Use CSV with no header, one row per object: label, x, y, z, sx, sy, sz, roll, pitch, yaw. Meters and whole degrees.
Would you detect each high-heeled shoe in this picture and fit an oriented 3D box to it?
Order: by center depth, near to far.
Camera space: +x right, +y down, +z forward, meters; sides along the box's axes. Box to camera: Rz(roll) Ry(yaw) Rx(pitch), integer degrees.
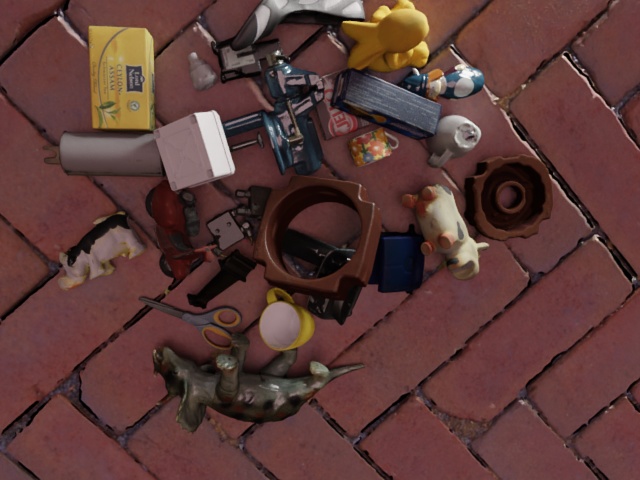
high-heeled shoe,-0.033,-0.368,0.928,0.145,0.086,0.249,43,75,-15

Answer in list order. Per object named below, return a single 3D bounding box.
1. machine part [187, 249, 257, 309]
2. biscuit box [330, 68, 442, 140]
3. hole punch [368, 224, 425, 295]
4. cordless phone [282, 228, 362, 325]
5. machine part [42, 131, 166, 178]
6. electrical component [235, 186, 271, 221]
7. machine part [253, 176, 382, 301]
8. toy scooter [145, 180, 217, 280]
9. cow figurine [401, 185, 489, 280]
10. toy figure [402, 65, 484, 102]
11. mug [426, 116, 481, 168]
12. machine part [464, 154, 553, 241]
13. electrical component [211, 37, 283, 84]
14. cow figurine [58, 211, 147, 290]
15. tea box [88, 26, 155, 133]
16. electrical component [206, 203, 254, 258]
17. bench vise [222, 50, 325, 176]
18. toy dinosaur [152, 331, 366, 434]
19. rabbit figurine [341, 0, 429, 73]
machine part,-0.186,0.076,1.002,0.139,0.084,0.039,-39,59,5
biscuit box,0.122,-0.240,0.968,0.202,0.059,0.062,15,87,-24
hole punch,0.149,0.042,1.031,0.116,0.092,0.142,0,95,-11
cordless phone,-0.008,0.067,1.026,0.184,0.089,0.146,24,115,8
machine part,-0.358,-0.150,0.943,0.243,0.079,0.079,0,99,-6
electrical component,-0.111,-0.067,0.997,0.094,0.021,0.063,4,72,-27
machine part,-0.002,-0.003,0.944,0.201,0.087,0.201,9,77,19
toy scooter,-0.241,-0.015,0.953,0.075,0.135,0.183,-19,108,-47
cow figurine,0.246,-0.014,1.027,0.127,0.085,0.195,-19,84,-45
toy figure,0.228,-0.289,0.993,0.154,0.058,0.064,-11,100,-18
mug,0.244,-0.183,0.997,0.081,0.107,0.109,40,90,-10
machine part,0.368,-0.083,1.054,0.179,0.056,0.179,-1,98,-8
electrical component,-0.129,-0.329,0.958,0.119,0.048,0.074,-19,101,-5
cow figurine,-0.407,0.020,0.967,0.167,0.068,0.098,-29,96,-5
tea box,-0.340,-0.273,0.929,0.098,0.068,0.169,-2,96,-6
electrical component,-0.170,-0.013,1.003,0.102,0.045,0.078,-25,102,-3
bench vise,-0.101,-0.201,0.933,0.241,0.129,0.223,-18,123,-1
toy dinosaur,-0.118,0.287,1.024,0.405,0.131,0.192,16,115,-20
rabbit figurine,0.118,-0.354,0.923,0.162,0.173,0.121,-11,104,-10
